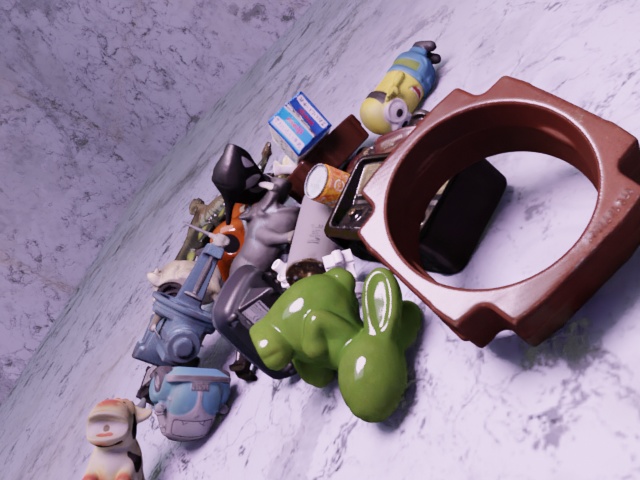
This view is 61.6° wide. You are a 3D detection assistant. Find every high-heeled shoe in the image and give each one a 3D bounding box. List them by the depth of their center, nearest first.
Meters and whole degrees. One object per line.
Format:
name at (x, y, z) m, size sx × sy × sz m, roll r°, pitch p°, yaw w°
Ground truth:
high-heeled shoe at (-0.124, -0.123, 0.934) m, size 0.249 × 0.086 × 0.145 m, roll -66°, pitch -14°, yaw -63°

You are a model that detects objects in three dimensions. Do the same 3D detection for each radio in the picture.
radio at (0.103, -0.038, 0.660) m, size 0.131 × 0.073 × 0.230 m, roll -62°, pitch 25°, yaw -10°

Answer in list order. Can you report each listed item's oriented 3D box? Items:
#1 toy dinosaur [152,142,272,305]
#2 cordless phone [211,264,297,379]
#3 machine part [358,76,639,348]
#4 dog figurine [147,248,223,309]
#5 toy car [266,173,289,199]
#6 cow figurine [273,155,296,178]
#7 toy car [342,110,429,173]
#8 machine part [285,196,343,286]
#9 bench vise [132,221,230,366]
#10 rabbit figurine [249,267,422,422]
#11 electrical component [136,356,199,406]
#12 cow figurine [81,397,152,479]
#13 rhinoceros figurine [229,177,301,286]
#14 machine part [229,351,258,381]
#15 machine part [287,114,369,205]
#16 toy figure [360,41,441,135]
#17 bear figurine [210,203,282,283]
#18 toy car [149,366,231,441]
toy dinosaur at (-0.251, -0.034, 1.260) m, size 0.471 × 0.105 × 0.199 m, roll -52°, pitch 27°, yaw 9°
cordless phone at (-0.074, 0.082, 0.721) m, size 0.089 × 0.146 × 0.184 m, roll -40°, pitch 26°, yaw 7°
machine part at (0.151, -0.025, 0.466) m, size 0.201 × 0.087 × 0.201 m, roll -46°, pitch 51°, yaw 2°
dog figurine at (-0.250, 0.062, 1.042) m, size 0.121 × 0.172 × 0.191 m, roll -34°, pitch 34°, yaw 11°
toy car at (-0.126, -0.069, 1.144) m, size 0.201 × 0.056 × 0.074 m, roll -53°, pitch 30°, yaw -2°
cow figurine at (-0.031, -0.172, 1.094) m, size 0.098 × 0.068 × 0.167 m, roll 2°, pitch 46°, yaw 13°
toy car at (0.099, -0.133, 0.823) m, size 0.202 × 0.053 × 0.089 m, roll -28°, pitch 26°, yaw 54°
machine part at (-0.002, -0.002, 0.798) m, size 0.079 × 0.079 × 0.243 m, roll -34°, pitch 28°, yaw 34°
bench vise at (-0.214, 0.100, 0.875) m, size 0.240 × 0.129 × 0.224 m, roll -65°, pitch 12°, yaw -7°
rabbit figurine at (0.038, 0.112, 0.565) m, size 0.159 × 0.121 × 0.170 m, roll -46°, pitch 41°, yaw -5°
electrical component at (-0.273, 0.241, 0.968) m, size 0.119 × 0.047 × 0.075 m, roll -38°, pitch 27°, yaw 30°
cow figurine at (-0.281, 0.307, 0.750) m, size 0.127 × 0.085 × 0.194 m, roll -103°, pitch 13°, yaw -68°
rhinoceros figurine at (-0.085, -0.009, 0.877) m, size 0.190 × 0.112 × 0.073 m, roll -68°, pitch -19°, yaw -2°
machine part at (-0.099, 0.135, 0.792) m, size 0.039 × 0.084 × 0.139 m, roll -3°, pitch 59°, yaw 23°
machine part at (0.011, -0.138, 0.939) m, size 0.179 × 0.056 × 0.179 m, roll -46°, pitch 3°, yaw 3°
toy figure at (0.138, -0.254, 0.911) m, size 0.089 × 0.082 × 0.180 m, roll 3°, pitch 59°, yaw 58°
bear figurine at (-0.132, -0.008, 1.012) m, size 0.120 × 0.131 × 0.196 m, roll -26°, pitch 12°, yaw 16°
toy car at (-0.199, 0.238, 0.781) m, size 0.162 × 0.109 × 0.103 m, roll -30°, pitch 53°, yaw 55°
